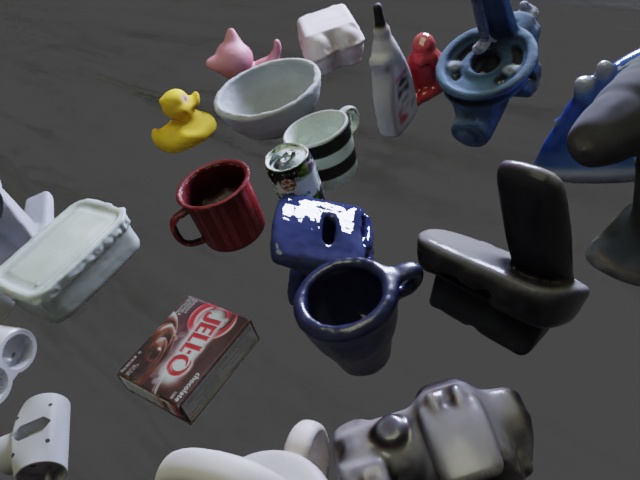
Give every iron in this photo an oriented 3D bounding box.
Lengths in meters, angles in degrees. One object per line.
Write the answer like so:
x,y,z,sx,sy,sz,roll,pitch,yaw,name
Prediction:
0.348,-0.149,0.597,0.258,0.142,0.118,-13,42,7,iron

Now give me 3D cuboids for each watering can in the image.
-0.033,0.188,0.342,0.101,0.194,0.172,-13,42,8,watering can

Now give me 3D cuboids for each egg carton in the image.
0.016,-0.352,0.997,0.107,0.069,0.150,-18,41,2,egg carton

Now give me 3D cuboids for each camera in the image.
0.087,0.174,0.381,0.143,0.101,0.136,-18,41,2,camera

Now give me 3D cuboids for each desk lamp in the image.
-0.458,-0.060,0.757,0.118,0.214,0.202,-26,42,-6,desk lamp

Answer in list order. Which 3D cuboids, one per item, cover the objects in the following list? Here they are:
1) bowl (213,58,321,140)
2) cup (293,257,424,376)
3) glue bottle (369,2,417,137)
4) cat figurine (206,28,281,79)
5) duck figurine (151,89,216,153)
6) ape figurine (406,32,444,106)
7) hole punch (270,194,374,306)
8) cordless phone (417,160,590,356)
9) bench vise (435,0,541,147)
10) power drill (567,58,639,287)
-0.071,-0.202,0.866,0.167,0.075,0.167,-11,42,10,bowl
0.043,0.071,0.514,0.118,0.095,0.091,-25,42,-6,cup
0.090,-0.226,0.755,0.037,0.173,0.078,9,49,29,glue bottle
-0.117,-0.294,0.949,0.127,0.118,0.067,-12,42,9,cat figurine
-0.225,-0.195,0.909,0.105,0.086,0.077,-32,43,-13,duck figurine
0.150,-0.251,0.820,0.077,0.092,0.076,3,46,24,ape figurine
0.006,0.002,0.605,0.101,0.091,0.108,-9,42,12,hole punch
0.149,-0.005,0.486,0.147,0.185,0.094,24,57,38,cordless phone
0.206,-0.255,0.705,0.121,0.220,0.207,2,46,23,bench vise
0.279,-0.063,0.481,0.230,0.209,0.075,-41,45,-22,power drill
